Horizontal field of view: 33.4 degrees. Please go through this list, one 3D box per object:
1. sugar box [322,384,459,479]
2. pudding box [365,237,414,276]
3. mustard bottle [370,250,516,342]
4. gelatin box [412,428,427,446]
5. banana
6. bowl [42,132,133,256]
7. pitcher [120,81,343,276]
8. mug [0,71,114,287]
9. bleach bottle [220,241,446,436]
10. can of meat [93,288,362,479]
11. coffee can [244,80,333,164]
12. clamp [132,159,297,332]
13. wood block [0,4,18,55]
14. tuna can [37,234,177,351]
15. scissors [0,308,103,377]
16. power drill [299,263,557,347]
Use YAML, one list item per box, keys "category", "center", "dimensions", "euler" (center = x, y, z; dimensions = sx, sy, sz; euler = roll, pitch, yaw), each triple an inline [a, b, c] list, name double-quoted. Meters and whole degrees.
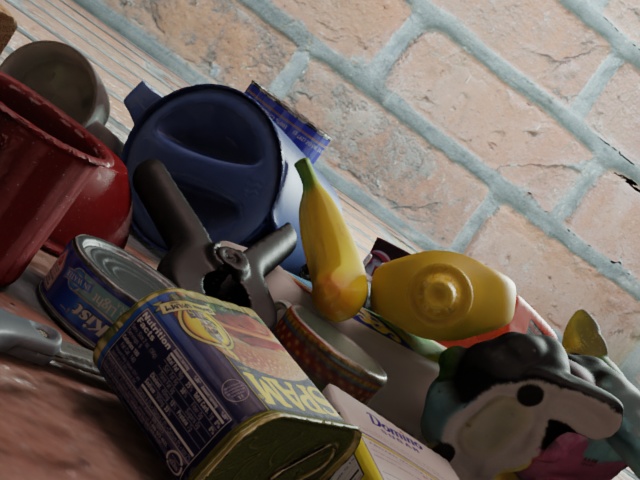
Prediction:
- category: "sugar box"
  center: [0.043, 0.140, 0.531]
  dimensions: [0.093, 0.048, 0.176]
  euler: [35, 3, -14]
- category: "pudding box"
  center: [0.084, 0.060, 1.061]
  dimensions: [0.114, 0.090, 0.039]
  euler: [29, 6, 39]
- category: "mustard bottle"
  center: [0.084, 0.038, 0.723]
  dimensions: [0.096, 0.058, 0.191]
  euler: [8, -2, 9]
- category: "gelatin box"
  center: [0.109, 0.169, 0.740]
  dimensions: [0.073, 0.030, 0.089]
  euler: [33, 10, -31]
- category: "banana"
  center: [0.005, 0.012, 0.729]
  dimensions: [0.069, 0.037, 0.198]
  euler: [54, 9, -27]
- category: "bowl"
  center: [-0.176, -0.048, 0.681]
  dimensions: [0.162, 0.055, 0.162]
  euler: [36, 7, -5]
- category: "pitcher"
  center: [-0.066, -0.042, 0.902]
  dimensions: [0.145, 0.149, 0.242]
  euler: [-1, -9, 15]
- category: "mug"
  center: [-0.160, -0.030, 0.501]
  dimensions: [0.093, 0.081, 0.117]
  euler: [36, 6, -6]
- category: "bleach bottle"
  center: [0.002, 0.068, 0.769]
  dimensions: [0.250, 0.068, 0.103]
  euler: [30, 8, -29]
- category: "can of meat"
  center: [-0.041, 0.071, 0.473]
  dimensions: [0.084, 0.057, 0.102]
  euler: [47, 11, 29]
- category: "coffee can"
  center: [-0.068, -0.077, 1.092]
  dimensions: [0.103, 0.140, 0.103]
  euler: [36, 6, -5]
- category: "clamp"
  center: [-0.072, 0.014, 0.655]
  dimensions: [0.120, 0.039, 0.171]
  euler: [25, 28, -11]
- category: "wood block"
  center: [-0.305, -0.174, 0.751]
  dimensions: [0.090, 0.090, 0.206]
  euler: [29, 10, -46]
- category: "tuna can"
  center: [-0.103, 0.034, 0.562]
  dimensions: [0.086, 0.034, 0.086]
  euler: [36, 6, -5]
- category: "scissors"
  center: [-0.139, 0.032, 0.464]
  dimensions: [0.096, 0.016, 0.201]
  euler: [41, 7, 27]
- category: "power drill"
  center: [0.092, 0.071, 0.907]
  dimensions: [0.188, 0.057, 0.184]
  euler: [7, -22, 39]
